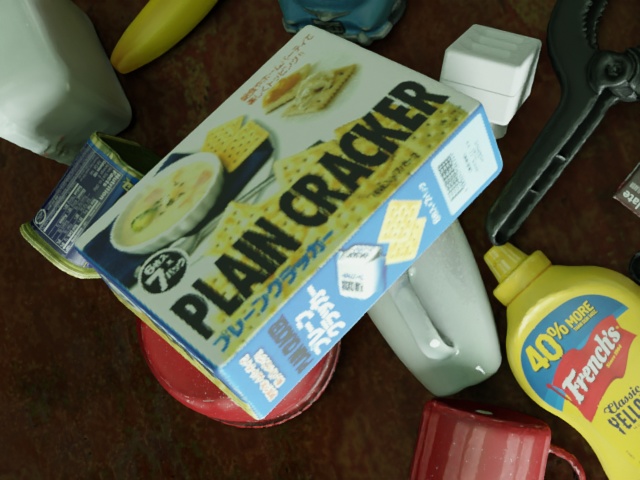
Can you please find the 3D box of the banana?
[{"bbox_3d":[-0.083,-0.188,0.724,0.037,0.069,0.198,57,136,16],"label":"banana"}]

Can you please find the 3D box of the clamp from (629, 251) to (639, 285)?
[{"bbox_3d":[0.255,0.062,0.611,0.171,0.120,0.039,42,94,8],"label":"clamp"}]

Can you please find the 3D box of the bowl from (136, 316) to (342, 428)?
[{"bbox_3d":[-0.068,0.058,0.723,0.162,0.055,0.162,5,102,24],"label":"bowl"}]

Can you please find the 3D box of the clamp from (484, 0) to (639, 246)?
[{"bbox_3d":[0.173,-0.092,0.645,0.165,0.036,0.210,-9,76,28],"label":"clamp"}]

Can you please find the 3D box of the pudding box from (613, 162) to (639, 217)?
[{"bbox_3d":[0.251,-0.027,0.647,0.113,0.039,0.090,40,102,14],"label":"pudding box"}]

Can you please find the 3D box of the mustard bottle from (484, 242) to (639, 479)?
[{"bbox_3d":[0.174,0.074,0.662,0.192,0.058,0.096,47,114,12],"label":"mustard bottle"}]

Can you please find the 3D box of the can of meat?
[{"bbox_3d":[-0.145,-0.023,0.739,0.057,0.102,0.084,39,99,14],"label":"can of meat"}]

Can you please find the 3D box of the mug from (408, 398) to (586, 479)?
[{"bbox_3d":[0.110,0.150,0.672,0.117,0.093,0.081,11,89,3],"label":"mug"}]
